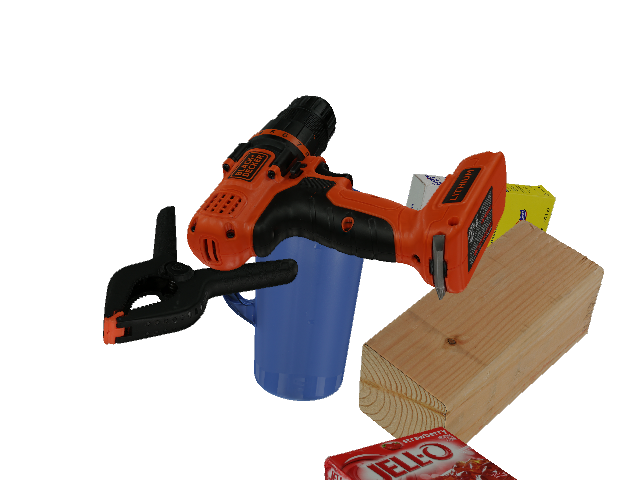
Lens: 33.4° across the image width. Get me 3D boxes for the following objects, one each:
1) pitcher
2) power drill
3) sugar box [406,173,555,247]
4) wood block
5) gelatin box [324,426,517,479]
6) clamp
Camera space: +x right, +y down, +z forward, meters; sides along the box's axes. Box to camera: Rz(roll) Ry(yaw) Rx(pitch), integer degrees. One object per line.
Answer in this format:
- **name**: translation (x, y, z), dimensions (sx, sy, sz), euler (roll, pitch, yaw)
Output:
- **pitcher**: translation (-0.028, 0.058, 1.239), dimensions (0.149, 0.243, 0.144), euler (24, 28, 38)
- **power drill**: translation (0.026, -0.035, 0.723), dimensions (0.188, 0.057, 0.184), euler (9, 42, 23)
- **sugar box**: translation (0.190, -0.025, 1.299), dimensions (0.176, 0.093, 0.048), euler (3, 23, -20)
- **wood block**: translation (0.136, 0.083, 0.902), dimensions (0.205, 0.090, 0.091), euler (-34, 54, -30)
- **gelatin box**: translation (0.057, 0.141, 0.604), dimensions (0.089, 0.030, 0.073), euler (-7, 22, -33)
- **clamp**: translation (-0.144, 0.034, 1.024), dimensions (0.165, 0.036, 0.209), euler (27, 36, 26)
